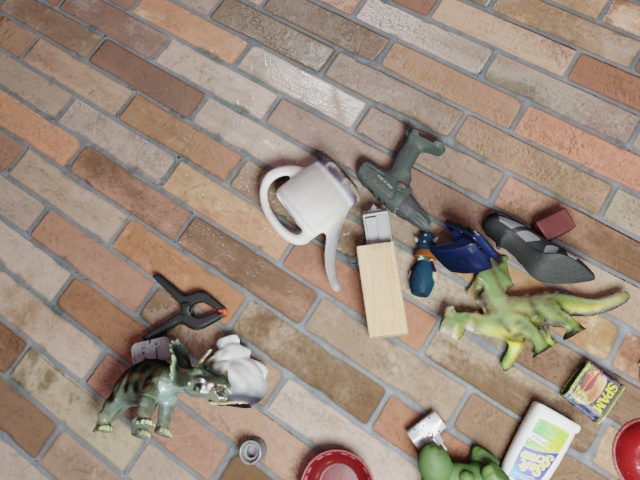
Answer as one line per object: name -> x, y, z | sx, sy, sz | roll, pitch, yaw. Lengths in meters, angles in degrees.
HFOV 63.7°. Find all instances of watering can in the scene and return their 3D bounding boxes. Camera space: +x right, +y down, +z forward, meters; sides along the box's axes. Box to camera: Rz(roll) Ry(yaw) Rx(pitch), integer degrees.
watering can -> 0.004, -0.063, 1.255 | 0.225, 0.102, 0.351 | -38, 73, -5

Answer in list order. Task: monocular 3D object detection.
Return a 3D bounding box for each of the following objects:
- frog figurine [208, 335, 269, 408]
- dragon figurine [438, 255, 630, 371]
frog figurine -> -0.182, 0.293, 1.171 | 0.137, 0.121, 0.162 | 11, 63, -24
dragon figurine -> 0.451, 0.133, 1.152 | 0.412, 0.120, 0.247 | -26, 64, -11
